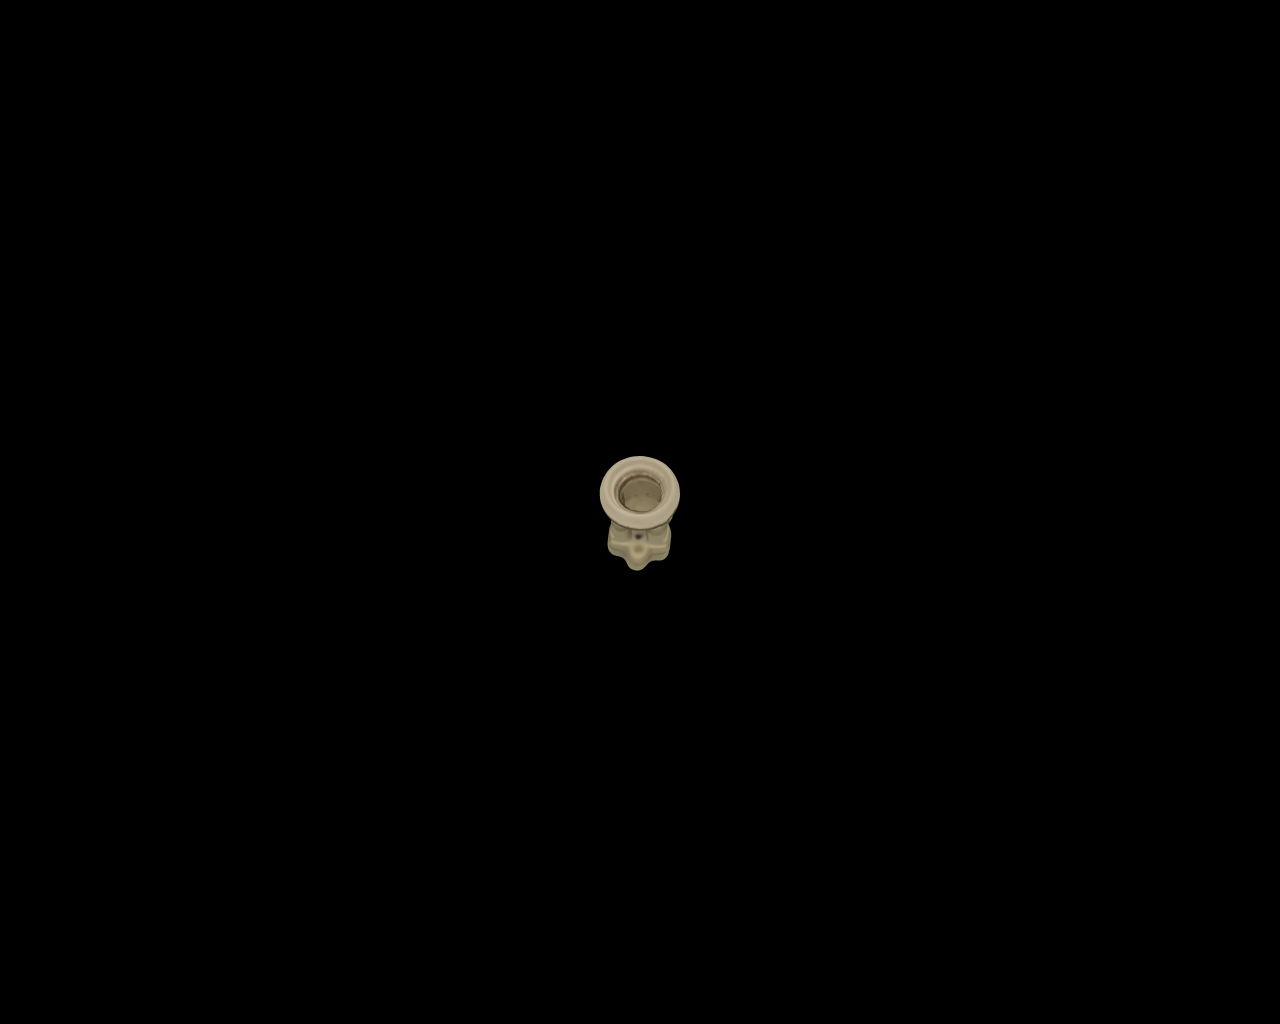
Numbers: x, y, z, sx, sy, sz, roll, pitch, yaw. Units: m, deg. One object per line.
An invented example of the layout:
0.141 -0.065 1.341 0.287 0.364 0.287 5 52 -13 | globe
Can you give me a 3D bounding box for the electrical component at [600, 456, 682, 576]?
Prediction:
0.001 -0.003 0.650 0.048 0.066 0.055 4 -28 2 | electrical component
